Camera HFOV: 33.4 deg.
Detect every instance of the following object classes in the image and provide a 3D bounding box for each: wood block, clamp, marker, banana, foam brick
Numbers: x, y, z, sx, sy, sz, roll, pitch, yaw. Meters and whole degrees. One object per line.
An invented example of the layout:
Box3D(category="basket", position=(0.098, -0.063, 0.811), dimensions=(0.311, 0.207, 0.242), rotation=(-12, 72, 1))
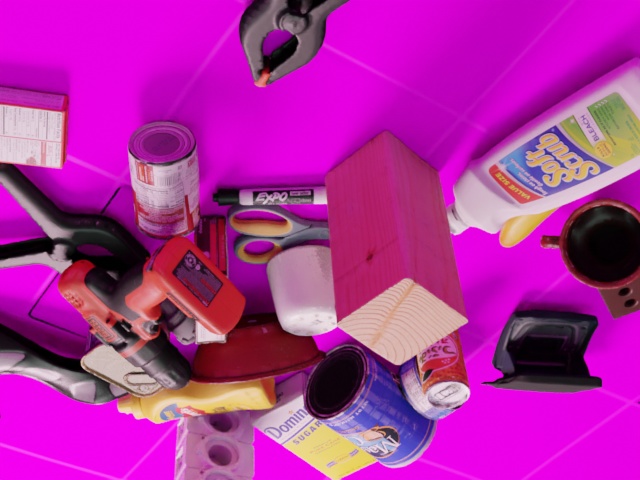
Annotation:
Box3D(category="wood block", position=(0.069, 0.004, 1.043), dimensions=(0.091, 0.206, 0.090), rotation=(-36, 126, 28))
Box3D(category="clamp", position=(-0.284, 0.006, 1.140), dimensions=(0.209, 0.036, 0.165), rotation=(24, 128, -27))
Box3D(category="marker", position=(-0.052, -0.046, 1.117), dimensions=(0.121, 0.020, 0.020), rotation=(-1, 135, -2))
Box3D(category="clamp", position=(-0.014, -0.205, 0.950), dimensions=(0.120, 0.039, 0.172), rotation=(12, 139, -10))
Box3D(category="banana", position=(0.264, -0.052, 1.118), dimensions=(0.198, 0.037, 0.069), rotation=(-29, 127, 23))
Box3D(category="foam brick", position=(0.339, 0.041, 1.205), dimensions=(0.053, 0.051, 0.078), rotation=(-23, 131, 18))

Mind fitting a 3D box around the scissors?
Box3D(category="scissors", position=(-0.008, 0.001, 1.169), dimensions=(0.201, 0.016, 0.096), rotation=(12, 134, -15))

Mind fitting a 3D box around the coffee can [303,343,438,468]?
Box3D(category="coffee can", position=(0.063, 0.205, 1.313), dimensions=(0.103, 0.103, 0.140), rotation=(-33, 127, 26))

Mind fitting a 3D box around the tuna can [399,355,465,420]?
Box3D(category="tuna can", position=(0.136, 0.175, 1.301), dimensions=(0.086, 0.086, 0.034), rotation=(30, 127, -29))

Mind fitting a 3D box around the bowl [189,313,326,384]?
Box3D(category="bowl", position=(-0.076, 0.118, 1.216), dimensions=(0.162, 0.162, 0.055), rotation=(-8, 95, 4))

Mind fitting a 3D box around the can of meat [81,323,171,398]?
Box3D(category="can of meat", position=(-0.219, 0.119, 1.223), dimensions=(0.058, 0.084, 0.102), rotation=(-37, 126, 28))

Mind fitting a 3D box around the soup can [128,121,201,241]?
Box3D(category="soup can", position=(-0.154, -0.059, 1.064), dimensions=(0.068, 0.068, 0.102), rotation=(0, 134, -3))

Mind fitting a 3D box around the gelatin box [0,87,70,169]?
Box3D(category="gelatin box", position=(-0.289, -0.109, 1.032), dimensions=(0.089, 0.030, 0.073), rotation=(6, 133, -10))

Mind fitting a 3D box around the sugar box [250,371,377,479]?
Box3D(category="sugar box", position=(-0.001, 0.246, 1.389), dimensions=(0.093, 0.048, 0.176), rotation=(-32, 129, 25))

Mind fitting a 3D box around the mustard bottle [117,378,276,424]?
Box3D(category="mustard bottle", position=(-0.155, 0.189, 1.308), dimensions=(0.192, 0.058, 0.096), rotation=(-9, 161, 7))

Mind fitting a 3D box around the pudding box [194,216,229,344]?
Box3D(category="pudding box", position=(-0.118, 0.043, 1.151), dimensions=(0.039, 0.090, 0.113), rotation=(-1, 135, -4))

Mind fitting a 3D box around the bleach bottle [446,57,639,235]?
Box3D(category="bleach bottle", position=(0.232, -0.073, 1.063), dimensions=(0.251, 0.068, 0.102), rotation=(-34, 91, 28))

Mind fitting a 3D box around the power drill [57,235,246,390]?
Box3D(category="power drill", position=(-0.163, 0.078, 1.097), dimensions=(0.188, 0.057, 0.184), rotation=(-23, 119, 44))

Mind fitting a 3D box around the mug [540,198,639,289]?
Box3D(category="mug", position=(0.293, 0.004, 1.130), dimensions=(0.117, 0.093, 0.081), rotation=(-1, 180, 20))
